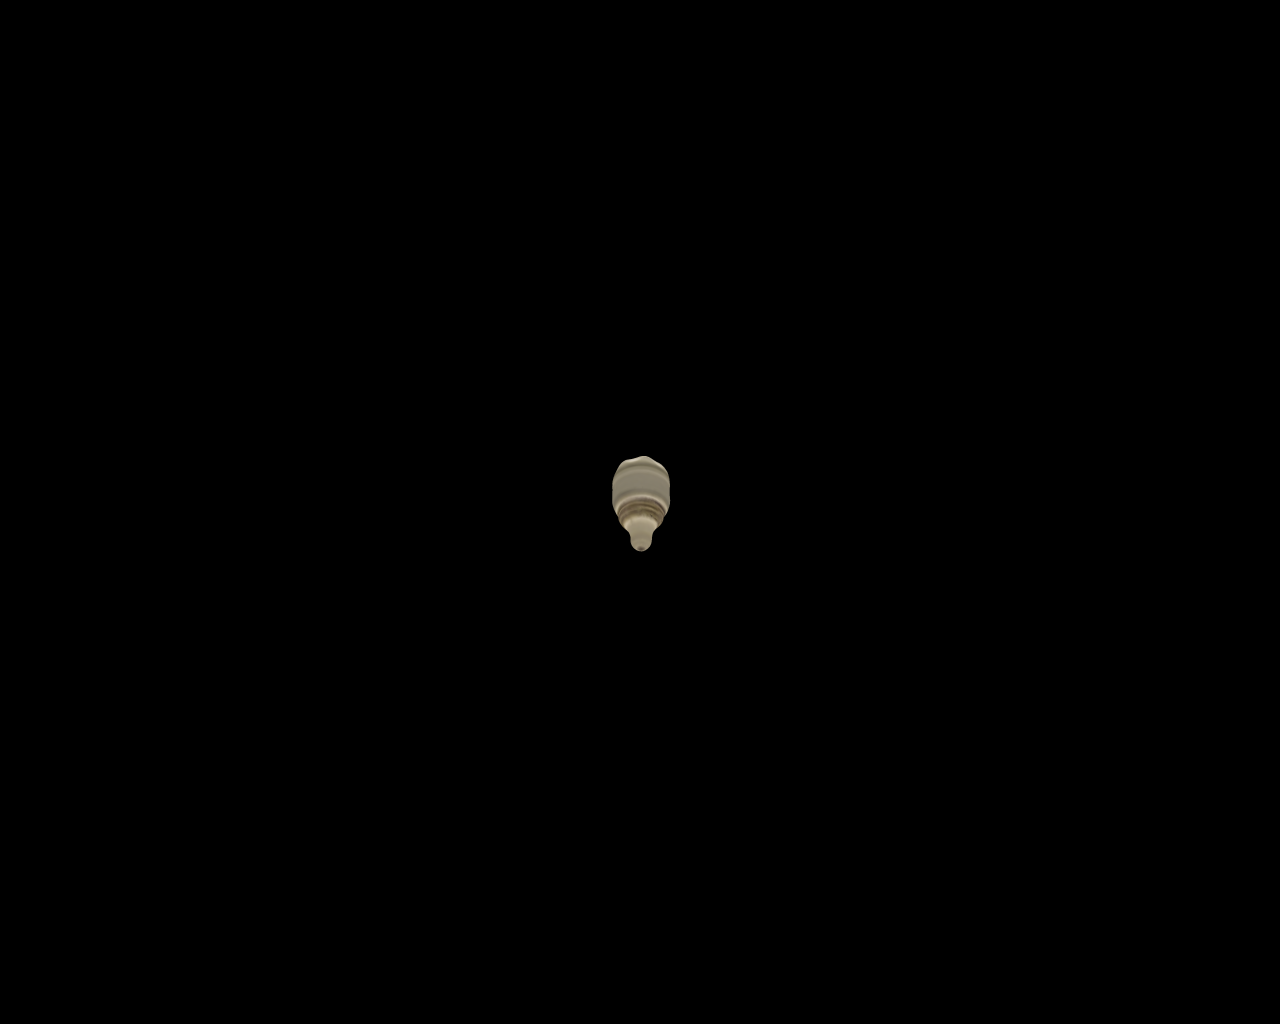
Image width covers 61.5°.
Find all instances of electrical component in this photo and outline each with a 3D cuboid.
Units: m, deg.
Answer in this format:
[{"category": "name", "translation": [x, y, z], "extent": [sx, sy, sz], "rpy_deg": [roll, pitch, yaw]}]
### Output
[{"category": "electrical component", "translation": [0.001, -0.003, 0.650], "extent": [0.035, 0.061, 0.035], "rpy_deg": [0, -36, 0]}]
